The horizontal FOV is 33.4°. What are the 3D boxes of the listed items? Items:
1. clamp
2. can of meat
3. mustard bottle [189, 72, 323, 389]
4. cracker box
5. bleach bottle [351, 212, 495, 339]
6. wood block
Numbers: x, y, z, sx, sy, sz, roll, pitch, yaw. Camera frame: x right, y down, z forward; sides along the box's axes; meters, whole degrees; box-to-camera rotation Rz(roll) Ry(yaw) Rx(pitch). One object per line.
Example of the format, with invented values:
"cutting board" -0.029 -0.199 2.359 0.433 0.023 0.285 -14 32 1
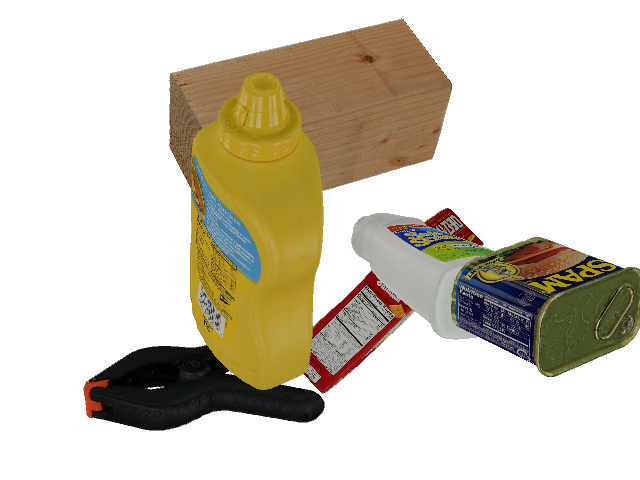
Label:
"clamp" -0.090 0.098 0.802 0.171 0.039 0.120 -1 25 -10
"can of meat" 0.150 0.040 0.711 0.101 0.057 0.084 -16 26 -33
"mustard bottle" -0.036 -0.010 0.574 0.058 0.192 0.096 -20 52 -22
"cracker box" 0.076 0.068 1.267 0.214 0.072 0.164 -48 -8 31
"bleach bottle" 0.091 0.020 1.006 0.102 0.068 0.251 -4 16 -24
"wood block" -0.010 -0.099 0.865 0.205 0.091 0.090 -17 -34 -20
